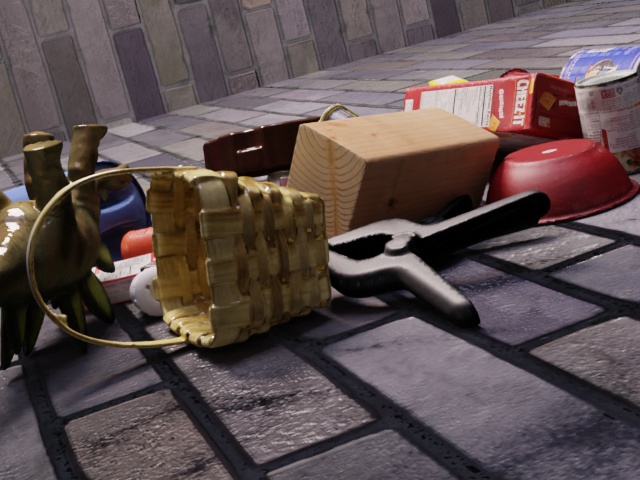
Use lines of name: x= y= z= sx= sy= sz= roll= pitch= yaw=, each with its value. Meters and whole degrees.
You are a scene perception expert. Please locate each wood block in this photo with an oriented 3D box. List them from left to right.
wood block: x=0.074 y=-0.067 z=1.055 sx=0.205 sy=0.091 sz=0.090 roll=-13 pitch=36 yaw=-45

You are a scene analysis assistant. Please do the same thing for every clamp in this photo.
clamp: x=0.083 y=0.009 z=0.897 sx=0.210 sy=0.036 sz=0.164 roll=3 pitch=37 yaw=43
clamp: x=0.108 y=-0.005 z=1.004 sx=0.171 sy=0.039 sz=0.120 roll=-19 pitch=9 yaw=-15

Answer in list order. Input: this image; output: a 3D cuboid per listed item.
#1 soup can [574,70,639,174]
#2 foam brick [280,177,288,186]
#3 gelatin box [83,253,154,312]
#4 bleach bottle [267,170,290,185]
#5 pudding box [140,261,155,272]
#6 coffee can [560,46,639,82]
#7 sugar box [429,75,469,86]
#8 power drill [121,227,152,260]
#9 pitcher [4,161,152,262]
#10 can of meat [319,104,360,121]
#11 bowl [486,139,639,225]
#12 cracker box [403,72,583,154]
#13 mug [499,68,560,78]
soup can: x=0.314 y=-0.125 z=1.143 sx=0.068 sy=0.102 sz=0.068 roll=-14 pitch=13 yaw=3
foam brick: x=-0.005 y=-0.040 z=1.172 sx=0.078 sy=0.051 sz=0.053 roll=-6 pitch=-18 yaw=-4
gelatin box: x=-0.213 y=0.045 z=1.143 sx=0.089 sy=0.030 sz=0.073 roll=-14 pitch=15 yaw=-4
bleach bottle: x=0.066 y=-0.070 z=1.261 sx=0.250 sy=0.068 sz=0.102 roll=-13 pitch=13 yaw=-4
pudding box: x=-0.111 y=0.029 z=1.085 sx=0.114 sy=0.039 sz=0.089 roll=-2 pitch=18 yaw=40
coffee can: x=0.385 y=-0.193 z=1.344 sx=0.102 sy=0.103 sz=0.140 roll=-20 pitch=15 yaw=-23
sugar box: x=0.194 y=-0.174 z=1.484 sx=0.048 sy=0.093 sz=0.176 roll=-15 pitch=13 yaw=2
power drill: x=-0.124 y=-0.021 z=1.261 sx=0.184 sy=0.057 sz=0.187 roll=-8 pitch=13 yaw=11
pitcher: x=-0.327 y=-0.009 z=1.308 sx=0.243 sy=0.149 sz=0.144 roll=-8 pitch=29 yaw=35
can of meat: x=0.053 y=-0.096 z=1.162 sx=0.084 sy=0.057 sz=0.102 roll=35 pitch=7 yaw=36
bowl: x=0.236 y=-0.064 z=1.078 sx=0.162 sy=0.055 sz=0.162 roll=-13 pitch=13 yaw=3
cracker box: x=0.228 y=-0.147 z=1.270 sx=0.163 sy=0.072 sz=0.214 roll=6 pitch=-2 yaw=-37
mug: x=0.278 y=-0.183 z=1.430 sx=0.117 sy=0.093 sz=0.082 roll=2 pitch=9 yaw=-32
